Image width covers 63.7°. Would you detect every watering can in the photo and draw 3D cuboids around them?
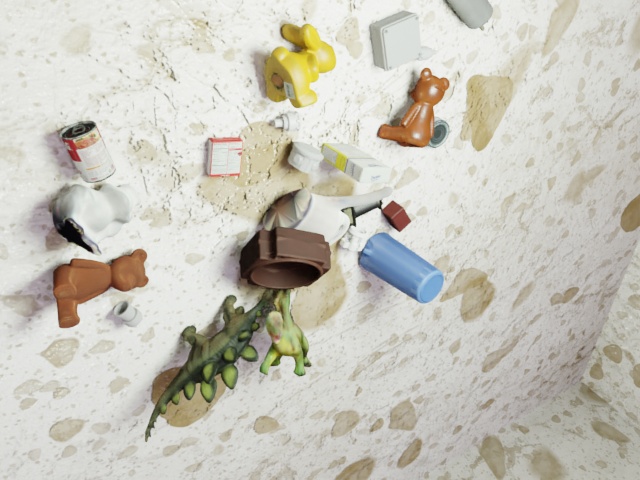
[{"bbox_3d":[0.004,-0.067,1.326,0.344,0.106,0.222,-38,139,20],"label":"watering can"}]

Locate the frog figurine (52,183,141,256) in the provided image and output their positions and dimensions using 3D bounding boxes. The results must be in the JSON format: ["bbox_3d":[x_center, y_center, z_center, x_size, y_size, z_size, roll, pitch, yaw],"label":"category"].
[{"bbox_3d":[-0.454,-0.064,1.051,0.135,0.122,0.163,56,45,-36],"label":"frog figurine"}]

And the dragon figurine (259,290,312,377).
[{"bbox_3d":[-0.082,0.237,1.442,0.122,0.411,0.242,3,94,8],"label":"dragon figurine"}]
